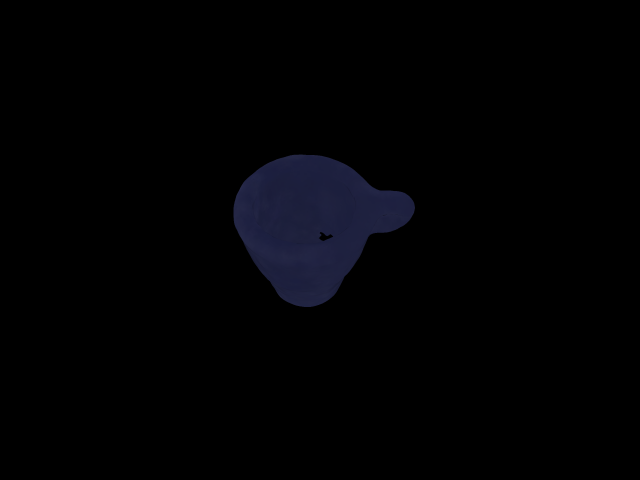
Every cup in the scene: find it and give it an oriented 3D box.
[{"bbox_3d":[0.004,0.001,0.400,0.118,0.095,0.091,-5,53,-4],"label":"cup"}]
